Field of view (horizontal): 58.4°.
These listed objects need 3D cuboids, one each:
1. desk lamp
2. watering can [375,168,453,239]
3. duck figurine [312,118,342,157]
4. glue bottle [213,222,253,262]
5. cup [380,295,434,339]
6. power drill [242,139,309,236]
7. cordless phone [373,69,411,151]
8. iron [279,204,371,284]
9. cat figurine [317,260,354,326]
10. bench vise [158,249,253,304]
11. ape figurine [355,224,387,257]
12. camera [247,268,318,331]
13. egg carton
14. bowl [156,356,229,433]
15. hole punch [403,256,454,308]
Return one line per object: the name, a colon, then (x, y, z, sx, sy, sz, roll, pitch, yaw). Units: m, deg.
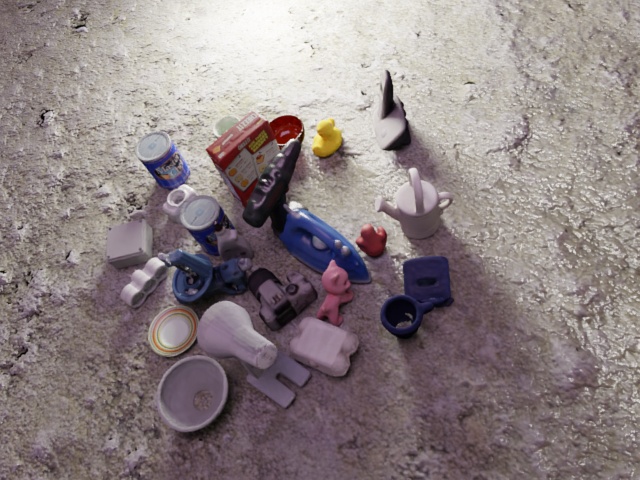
desk lamp: (-0.141, 0.240, 1.226, 0.202, 0.214, 0.118, 28, 71, 26)
watering can: (0.220, -0.087, 1.339, 0.173, 0.194, 0.100, -28, 58, -3)
duck figurine: (0.013, -0.287, 1.565, 0.077, 0.086, 0.105, 26, 70, 25)
glue bottle: (-0.224, 0.002, 1.405, 0.078, 0.173, 0.037, -16, 58, 4)
cup: (0.194, 0.173, 1.255, 0.117, 0.095, 0.091, -19, 58, 2)
power drill: (-0.097, -0.109, 1.418, 0.075, 0.209, 0.230, 24, 69, 24)
cordless phone: (0.180, -0.339, 1.497, 0.094, 0.185, 0.147, -15, 59, 5)
iron: (0.013, 0.005, 1.366, 0.257, 0.142, 0.119, 32, 73, 27)
cat figurine: (0.030, 0.118, 1.312, 0.067, 0.118, 0.128, 15, 65, 21)
bench vise: (-0.276, 0.062, 1.355, 0.207, 0.220, 0.121, -31, 59, -5)
ape figurine: (0.122, -0.007, 1.376, 0.077, 0.092, 0.076, -10, 59, 8)
camera: (-0.102, 0.116, 1.354, 0.143, 0.101, 0.136, -38, 60, -9)
egg carton: (0.008, 0.238, 1.277, 0.150, 0.069, 0.107, 18, 66, 22)
bowl: (-0.273, 0.348, 1.277, 0.167, 0.075, 0.167, -6, 60, 10)
hole punch: (0.243, 0.096, 1.290, 0.108, 0.091, 0.101, -5, 60, 10)
